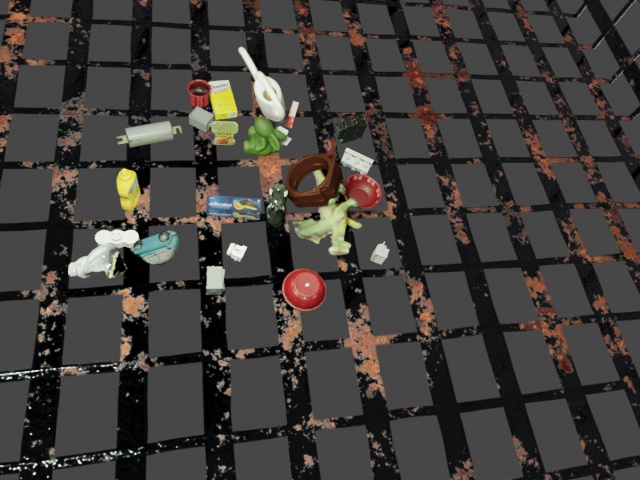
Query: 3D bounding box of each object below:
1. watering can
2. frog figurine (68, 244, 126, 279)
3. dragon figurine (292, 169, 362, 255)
[{"bbox_3d":[-0.226,-0.616,2.109,0.104,0.221,0.352,-29,70,-6],"label":"watering can"},{"bbox_3d":[-0.736,0.069,1.685,0.159,0.120,0.140,7,28,1],"label":"frog figurine"},{"bbox_3d":[0.006,-0.098,1.951,0.245,0.119,0.417,-30,59,-17],"label":"dragon figurine"}]
